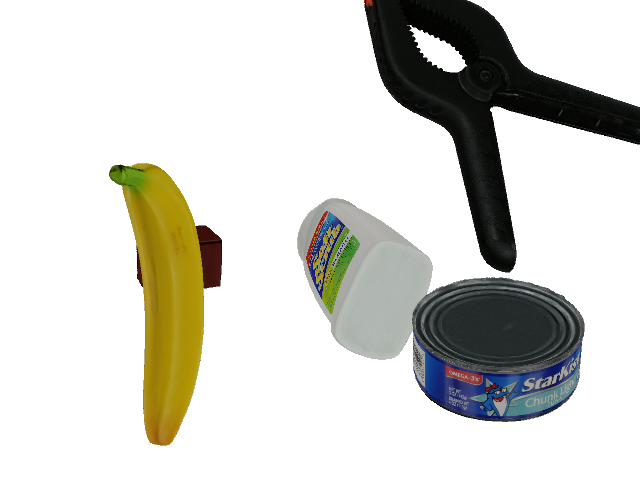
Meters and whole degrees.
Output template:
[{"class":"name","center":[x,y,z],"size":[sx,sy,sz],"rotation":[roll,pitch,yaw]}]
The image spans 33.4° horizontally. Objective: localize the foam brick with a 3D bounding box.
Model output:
[{"class":"foam brick","center":[-0.144,0.019,1.088],"size":[0.078,0.051,0.053],"rotation":[-7,21,-21]}]

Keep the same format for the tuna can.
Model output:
[{"class":"tuna can","center":[0.089,0.054,0.543],"size":[0.086,0.034,0.086],"rotation":[-2,28,1]}]

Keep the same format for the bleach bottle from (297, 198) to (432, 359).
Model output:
[{"class":"bleach bottle","center":[0.022,0.021,0.979],"size":[0.068,0.102,0.251],"rotation":[21,6,-18]}]

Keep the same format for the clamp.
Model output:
[{"class":"clamp","center":[0.098,-0.088,0.684],"size":[0.164,0.210,0.036],"rotation":[-45,-9,-27]}]

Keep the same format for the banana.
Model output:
[{"class":"banana","center":[-0.099,0.031,0.654],"size":[0.037,0.198,0.069],"rotation":[12,32,28]}]
